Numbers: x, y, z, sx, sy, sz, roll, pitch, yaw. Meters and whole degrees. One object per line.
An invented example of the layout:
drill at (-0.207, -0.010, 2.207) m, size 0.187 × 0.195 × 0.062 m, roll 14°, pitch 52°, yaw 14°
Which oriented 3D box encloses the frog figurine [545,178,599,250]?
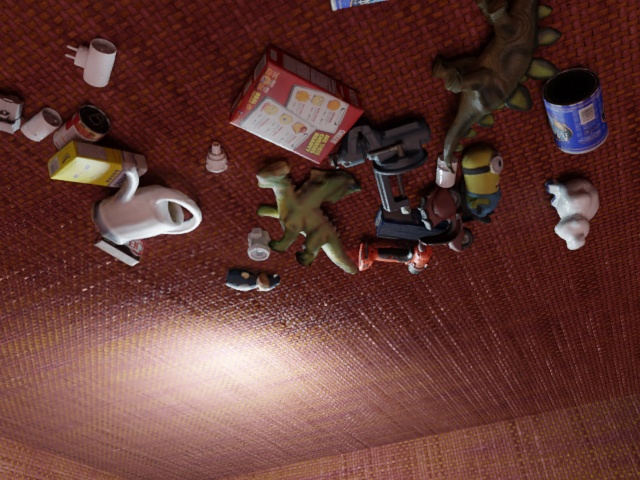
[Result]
frog figurine at (0.609, -0.064, 1.216) m, size 0.122 × 0.163 × 0.134 m, roll -11°, pitch 139°, yaw 7°

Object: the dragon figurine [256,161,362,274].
dragon figurine at (0.004, -0.062, 1.238) m, size 0.407 × 0.125 × 0.239 m, roll 26°, pitch 124°, yaw -31°

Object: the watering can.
watering can at (-0.413, -0.079, 1.160) m, size 0.224 × 0.106 × 0.342 m, roll -14°, pitch 158°, yaw 10°
